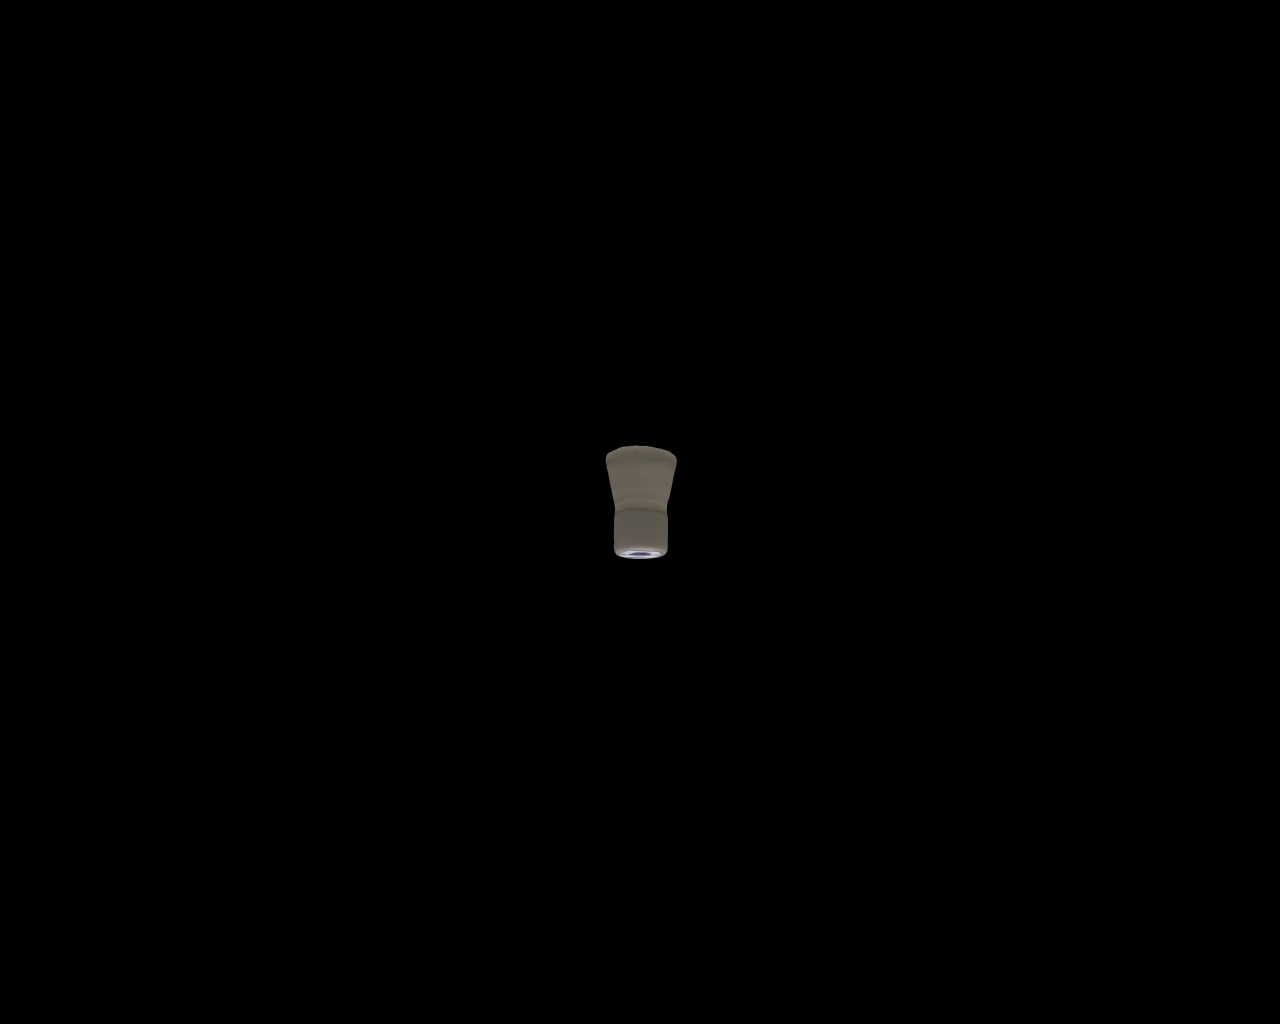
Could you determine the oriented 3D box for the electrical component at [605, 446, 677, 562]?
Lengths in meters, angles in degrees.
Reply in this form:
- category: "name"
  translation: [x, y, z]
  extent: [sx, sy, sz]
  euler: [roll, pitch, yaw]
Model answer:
- category: "electrical component"
  translation: [0.001, -0.003, 0.650]
  extent: [0.044, 0.065, 0.044]
  euler: [0, -15, 0]
